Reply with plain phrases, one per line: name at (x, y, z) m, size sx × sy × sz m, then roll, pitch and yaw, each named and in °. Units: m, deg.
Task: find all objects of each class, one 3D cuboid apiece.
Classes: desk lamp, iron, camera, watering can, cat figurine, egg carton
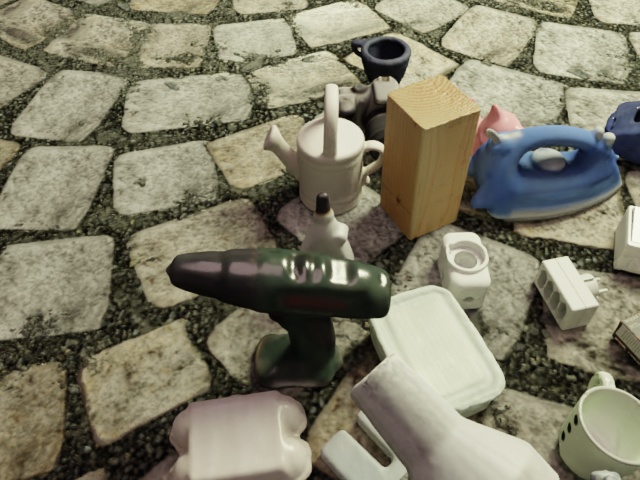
desk lamp at (0.094, 0.208, 0.532) m, size 0.118 × 0.214 × 0.202 m, roll -36°, pitch 58°, yaw -26°
iron at (0.345, -0.118, 0.851) m, size 0.258 × 0.141 × 0.118 m, roll -6°, pitch 50°, yaw -4°
camera at (0.093, -0.200, 0.953) m, size 0.143 × 0.101 × 0.136 m, roll -2°, pitch 50°, yaw 0°
watering can at (0.007, -0.135, 0.839) m, size 0.173 × 0.194 × 0.100 m, roll -15°, pitch 51°, yaw -11°
cat figurine at (0.272, -0.179, 0.920) m, size 0.067 × 0.118 × 0.127 m, roll -20°, pitch 52°, yaw -15°
egg carton at (-0.086, 0.223, 0.619) m, size 0.150 × 0.069 × 0.107 m, roll -8°, pitch 50°, yaw -5°

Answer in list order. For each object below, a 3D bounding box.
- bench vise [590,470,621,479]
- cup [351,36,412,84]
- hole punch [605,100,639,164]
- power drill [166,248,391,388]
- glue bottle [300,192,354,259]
bench vise at (0.254, 0.288, 0.456) m, size 0.121 × 0.220 × 0.207 m, roll -14°, pitch 51°, yaw -10°
cup at (0.107, -0.316, 1.056) m, size 0.117 × 0.095 × 0.092 m, roll 26°, pitch 55°, yaw 22°
hole punch at (0.524, -0.186, 0.938) m, size 0.101 × 0.091 × 0.109 m, roll 22°, pitch 54°, yaw 19°
power drill at (-0.038, 0.086, 0.642) m, size 0.229 × 0.208 × 0.075 m, roll -2°, pitch 50°, yaw -1°
glue bottle at (0.007, 0.003, 0.736) m, size 0.078 × 0.173 × 0.037 m, roll 4°, pitch 50°, yaw 5°
